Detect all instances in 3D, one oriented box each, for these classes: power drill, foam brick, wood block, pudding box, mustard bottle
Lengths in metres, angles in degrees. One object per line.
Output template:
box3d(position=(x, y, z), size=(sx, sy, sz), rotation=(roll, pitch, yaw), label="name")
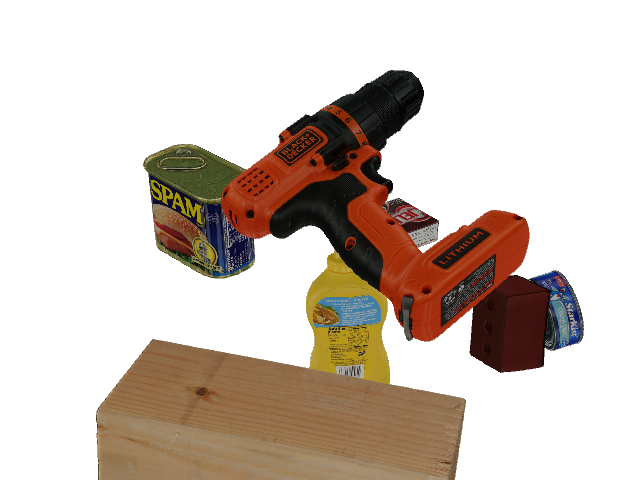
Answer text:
box3d(position=(0.051, -0.030, 0.745), size=(0.184, 0.057, 0.188), rotation=(-39, 56, -19), label="power drill")
box3d(position=(0.177, 0.078, 1.000), size=(0.051, 0.078, 0.053), rotation=(-7, 18, -27), label="foam brick")
box3d(position=(-0.022, 0.136, 0.655), size=(0.206, 0.090, 0.090), rotation=(10, 27, 12), label="wood block")
box3d(position=(0.101, -0.017, 1.544), size=(0.113, 0.039, 0.090), rotation=(-21, 35, -31), label="pudding box")
box3d(position=(0.031, 0.089, 1.259), size=(0.096, 0.192, 0.058), rotation=(-3, 21, 1), label="mustard bottle")

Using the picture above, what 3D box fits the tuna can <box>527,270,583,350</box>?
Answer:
box3d(position=(0.259, 0.079, 1.193), size=(0.033, 0.086, 0.086), rotation=(-16, 2, -8), label="tuna can")

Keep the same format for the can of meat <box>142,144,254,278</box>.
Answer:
box3d(position=(-0.102, -0.024, 0.916), size=(0.102, 0.084, 0.057), rotation=(28, 43, 37), label="can of meat")
